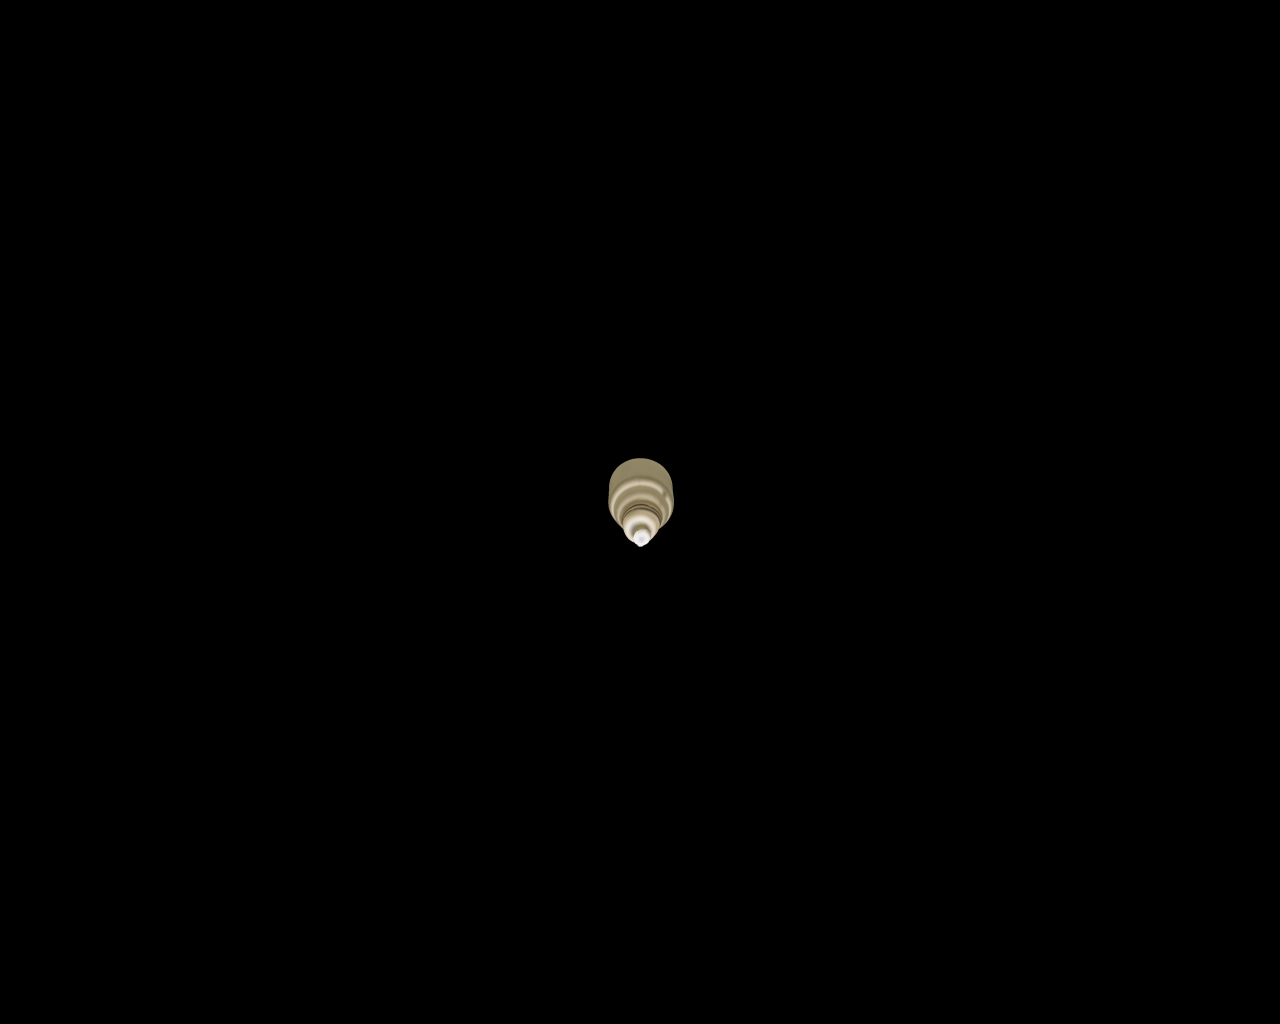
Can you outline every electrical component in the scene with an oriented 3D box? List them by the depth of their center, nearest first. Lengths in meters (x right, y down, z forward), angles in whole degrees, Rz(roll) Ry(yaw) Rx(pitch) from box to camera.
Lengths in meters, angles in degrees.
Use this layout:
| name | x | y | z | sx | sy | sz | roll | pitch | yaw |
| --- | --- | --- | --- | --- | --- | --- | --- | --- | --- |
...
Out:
| name | x | y | z | sx | sy | sz | roll | pitch | yaw |
| --- | --- | --- | --- | --- | --- | --- | --- | --- | --- |
| electrical component | 0.001 | -0.003 | 0.650 | 0.040 | 0.040 | 0.078 | 0 | 28 | 0 |
